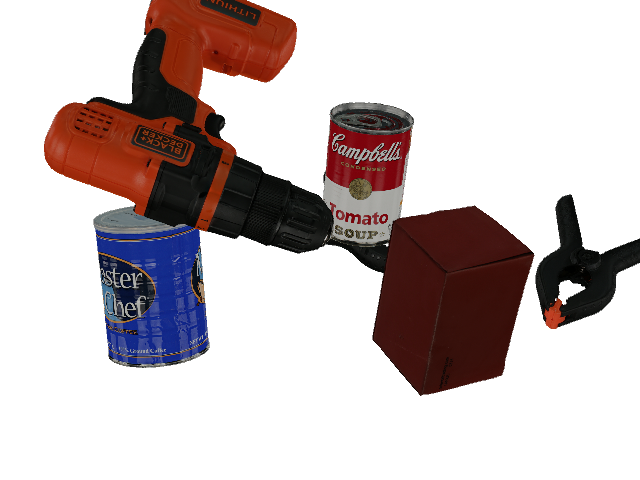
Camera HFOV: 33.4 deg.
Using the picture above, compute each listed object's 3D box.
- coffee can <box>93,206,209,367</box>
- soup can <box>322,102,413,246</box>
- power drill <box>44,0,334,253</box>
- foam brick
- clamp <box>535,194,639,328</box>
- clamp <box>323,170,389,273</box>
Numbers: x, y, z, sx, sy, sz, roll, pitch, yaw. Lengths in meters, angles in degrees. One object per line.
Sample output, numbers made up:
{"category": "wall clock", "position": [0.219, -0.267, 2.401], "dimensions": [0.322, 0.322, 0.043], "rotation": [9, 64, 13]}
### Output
{"category": "coffee can", "position": [-0.166, 0.042, 1.057], "dimensions": [0.103, 0.140, 0.103], "rotation": [-3, 14, 1]}
{"category": "soup can", "position": [0.036, -0.055, 0.876], "dimensions": [0.068, 0.102, 0.068], "rotation": [4, 26, -2]}
{"category": "power drill", "position": [-0.068, -0.085, 0.703], "dimensions": [0.184, 0.187, 0.057], "rotation": [21, -44, -9]}
{"category": "foam brick", "position": [0.065, 0.029, 0.537], "dimensions": [0.052, 0.078, 0.051], "rotation": [-9, 37, -26]}
{"category": "clamp", "position": [0.265, 0.019, 1.096], "dimensions": [0.120, 0.039, 0.171], "rotation": [28, 51, 32]}
{"category": "clamp", "position": [0.044, -0.007, 1.259], "dimensions": [0.210, 0.036, 0.164], "rotation": [31, 39, 23]}
